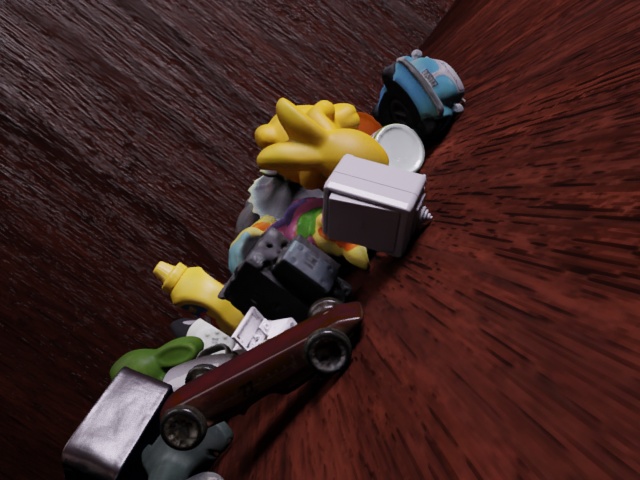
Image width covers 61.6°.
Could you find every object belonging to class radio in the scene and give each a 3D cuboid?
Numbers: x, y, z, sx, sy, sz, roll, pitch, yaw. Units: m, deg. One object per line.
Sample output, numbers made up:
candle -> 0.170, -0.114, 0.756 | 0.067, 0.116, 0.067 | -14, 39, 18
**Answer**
radio -> -0.242, 0.280, 0.667 | 0.131, 0.073, 0.229 | -62, -13, -51

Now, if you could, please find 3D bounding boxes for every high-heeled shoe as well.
high-heeled shoe -> -0.267, 0.209, 1.250 | 0.086, 0.145, 0.249 | -52, 8, 3

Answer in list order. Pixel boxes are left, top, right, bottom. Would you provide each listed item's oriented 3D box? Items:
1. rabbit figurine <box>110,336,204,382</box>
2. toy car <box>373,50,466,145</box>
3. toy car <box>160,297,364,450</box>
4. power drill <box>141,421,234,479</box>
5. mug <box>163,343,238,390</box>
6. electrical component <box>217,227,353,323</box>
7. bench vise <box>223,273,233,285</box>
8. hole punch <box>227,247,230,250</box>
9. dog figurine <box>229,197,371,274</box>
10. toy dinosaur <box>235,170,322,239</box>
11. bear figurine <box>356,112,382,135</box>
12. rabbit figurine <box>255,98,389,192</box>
rabbit figurine -> -0.239, 0.226, 0.840 | 0.159, 0.170, 0.121 | -54, 7, -4
toy car -> 0.143, -0.187, 0.732 | 0.103, 0.109, 0.161 | -31, -11, -12
toy car -> -0.048, 0.115, 0.466 | 0.202, 0.053, 0.089 | -28, 8, 6
power drill -> -0.138, 0.243, 0.498 | 0.232, 0.086, 0.207 | -52, 13, 13
mug -> -0.142, 0.187, 0.725 | 0.107, 0.080, 0.110 | -22, 29, 24
electrical component -> -0.036, 0.052, 0.578 | 0.134, 0.115, 0.058 | -48, 10, 51
bench vise -> -0.149, 0.093, 1.057 | 0.241, 0.128, 0.224 | -22, 19, 44
hole punch -> -0.058, 0.032, 0.809 | 0.092, 0.142, 0.116 | -55, 20, -5
dog figurine -> -0.014, 0.005, 0.646 | 0.191, 0.108, 0.219 | -29, 6, -13
toy dinosaur -> -0.091, -0.045, 0.975 | 0.192, 0.131, 0.404 | -47, 0, -43
bear figurine -> 0.063, -0.099, 0.820 | 0.120, 0.131, 0.196 | -17, 52, 16
rabbit figurine -> 0.007, -0.114, 0.647 | 0.173, 0.162, 0.121 | 33, 104, 48
